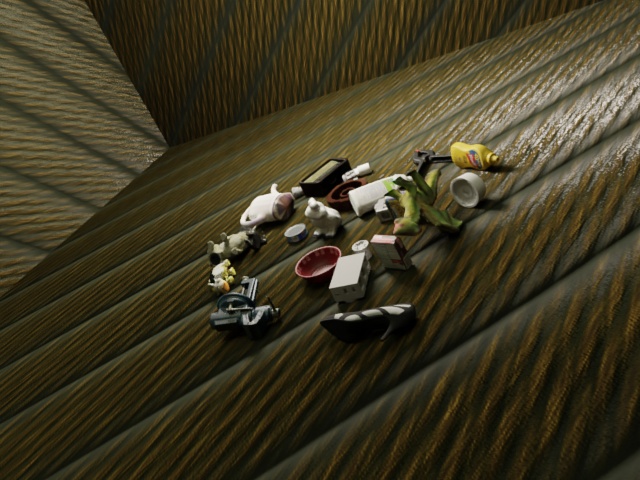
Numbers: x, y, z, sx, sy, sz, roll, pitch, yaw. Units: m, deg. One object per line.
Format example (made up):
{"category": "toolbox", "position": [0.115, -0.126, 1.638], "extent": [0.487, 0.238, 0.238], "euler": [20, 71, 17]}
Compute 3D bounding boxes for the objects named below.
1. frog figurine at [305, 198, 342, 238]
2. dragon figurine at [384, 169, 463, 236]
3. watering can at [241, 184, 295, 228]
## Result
{"category": "frog figurine", "position": [0.006, -0.095, 1.878], "extent": [0.124, 0.157, 0.138], "euler": [-32, 26, -17]}
{"category": "dragon figurine", "position": [0.345, -0.108, 1.614], "extent": [0.415, 0.245, 0.119], "euler": [-23, -24, -41]}
{"category": "watering can", "position": [-0.206, -0.162, 2.234], "extent": [0.223, 0.102, 0.355], "euler": [-5, 34, 32]}
